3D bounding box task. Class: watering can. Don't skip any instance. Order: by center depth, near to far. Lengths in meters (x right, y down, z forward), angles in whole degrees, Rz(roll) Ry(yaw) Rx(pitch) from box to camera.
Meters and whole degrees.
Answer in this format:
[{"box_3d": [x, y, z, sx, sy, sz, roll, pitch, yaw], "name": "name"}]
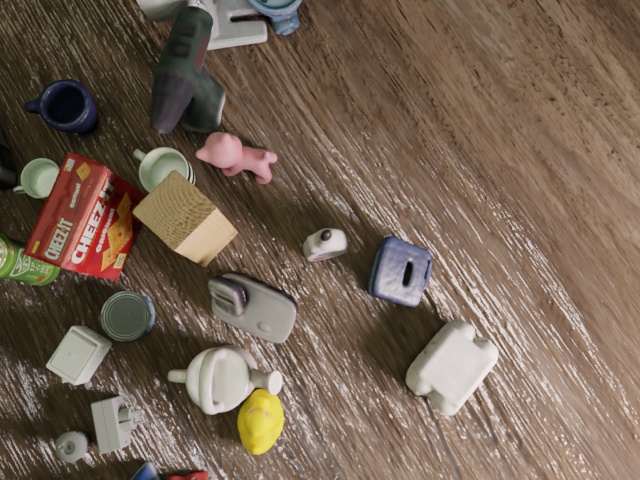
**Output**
[{"box_3d": [-0.150, 0.216, 0.898, 0.173, 0.194, 0.101, -19, 81, -3], "name": "watering can"}]

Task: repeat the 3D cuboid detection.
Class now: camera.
[{"box_3d": [-0.630, -0.150, 1.002, 0.137, 0.101, 0.143, -20, 82, -3], "name": "camera"}]

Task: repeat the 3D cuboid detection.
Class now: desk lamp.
[{"box_3d": [-0.206, -0.428, 0.988, 0.203, 0.213, 0.118, -9, 81, -1], "name": "desk lamp"}]

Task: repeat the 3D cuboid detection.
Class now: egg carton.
[{"box_3d": [0.220, 0.211, 0.961, 0.107, 0.069, 0.150, 39, 83, 6], "name": "egg carton"}]

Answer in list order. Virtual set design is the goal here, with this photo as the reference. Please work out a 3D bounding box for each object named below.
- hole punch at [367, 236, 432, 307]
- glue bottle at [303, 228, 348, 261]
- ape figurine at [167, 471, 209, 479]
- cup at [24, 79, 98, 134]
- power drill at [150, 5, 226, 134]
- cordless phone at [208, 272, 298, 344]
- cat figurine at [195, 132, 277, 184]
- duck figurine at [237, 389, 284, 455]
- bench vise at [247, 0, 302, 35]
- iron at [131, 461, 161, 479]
[{"box_3d": [0.138, 0.054, 0.974, 0.101, 0.091, 0.109, 14, 81, 3], "name": "hole punch"}, {"box_3d": [0.009, 0.003, 0.941, 0.078, 0.173, 0.037, -17, 81, -2], "name": "glue bottle"}, {"box_3d": [-0.221, 0.412, 0.919, 0.077, 0.092, 0.076, 27, 82, 4], "name": "ape figurine"}, {"box_3d": [-0.448, -0.224, 1.017, 0.117, 0.095, 0.092, -3, 81, 0], "name": "cup"}, {"box_3d": [-0.219, -0.258, 0.964, 0.075, 0.208, 0.230, 9, 81, 2], "name": "power drill"}, {"box_3d": [-0.111, 0.105, 0.919, 0.147, 0.185, 0.094, 21, 82, 4], "name": "cordless phone"}, {"box_3d": [-0.144, -0.150, 0.993, 0.127, 0.118, 0.067, 10, 81, 2], "name": "cat figurine"}, {"box_3d": [-0.101, 0.301, 0.939, 0.077, 0.086, 0.104, 9, 81, 2], "name": "duck figurine"}, {"box_3d": [-0.103, -0.490, 0.994, 0.121, 0.220, 0.207, -37, 83, -5], "name": "bench vise"}, {"box_3d": [-0.302, 0.490, 0.882, 0.118, 0.141, 0.258, 5, 81, 1], "name": "iron"}]
